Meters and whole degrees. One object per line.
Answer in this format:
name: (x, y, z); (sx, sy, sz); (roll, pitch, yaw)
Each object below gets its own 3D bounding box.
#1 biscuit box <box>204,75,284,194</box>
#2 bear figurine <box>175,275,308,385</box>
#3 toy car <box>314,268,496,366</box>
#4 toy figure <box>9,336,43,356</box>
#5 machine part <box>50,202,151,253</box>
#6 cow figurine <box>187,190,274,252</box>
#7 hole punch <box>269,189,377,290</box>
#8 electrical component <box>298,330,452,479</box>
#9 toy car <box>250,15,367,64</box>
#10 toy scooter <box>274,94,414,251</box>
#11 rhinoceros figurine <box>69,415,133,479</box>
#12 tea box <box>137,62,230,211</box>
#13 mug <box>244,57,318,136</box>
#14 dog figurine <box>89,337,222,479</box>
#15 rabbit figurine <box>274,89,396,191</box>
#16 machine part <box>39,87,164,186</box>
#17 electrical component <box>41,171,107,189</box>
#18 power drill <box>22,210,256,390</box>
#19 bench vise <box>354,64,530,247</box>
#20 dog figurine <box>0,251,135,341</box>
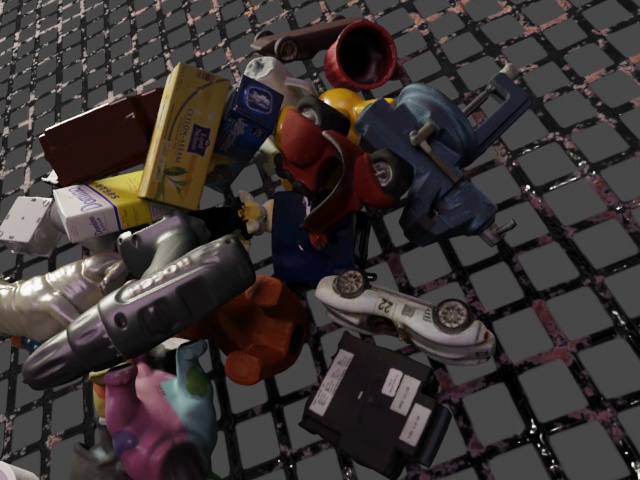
biscuit box: (-0.119, -0.136, 0.735); (0.202, 0.059, 0.063); (-36, 36, 56)
bear figurine: (-0.117, 0.087, 0.629); (0.196, 0.132, 0.120); (15, 83, 21)
toy car: (0.088, 0.085, 0.580); (0.202, 0.073, 0.056); (17, 64, 29)
toy figure: (-0.423, 0.120, 0.771); (0.155, 0.064, 0.058); (27, 35, 27)
machine part: (-0.325, -0.017, 0.805); (0.244, 0.079, 0.079); (23, 71, 30)
cow figurine: (-0.129, -0.019, 0.709); (0.167, 0.098, 0.068); (-22, 71, 11)
hole punch: (-0.001, -0.002, 0.663); (0.142, 0.092, 0.116); (0, 64, 17)
electrical component: (0.061, 0.172, 0.548); (0.134, 0.058, 0.115); (21, 72, 30)
toy car: (-0.010, -0.311, 0.840); (0.202, 0.053, 0.089); (-24, 38, -24)
toy scooter: (0.006, -0.070, 0.598); (0.184, 0.075, 0.135); (45, 110, 31)
rhinoceros figurine: (-0.238, 0.278, 0.591); (0.112, 0.073, 0.190); (-19, 55, 11)
tea box: (-0.175, -0.125, 0.683); (0.098, 0.068, 0.169); (13, 89, 66)
mug: (-0.061, -0.218, 0.804); (0.110, 0.107, 0.081); (8, 65, 28)
dog figurine: (-0.158, 0.220, 0.556); (0.192, 0.108, 0.219); (-16, 87, 57)
rabbit figurine: (0.026, -0.155, 0.732); (0.163, 0.121, 0.173); (-3, 41, 16)
machine part: (-0.288, -0.155, 0.808); (0.202, 0.087, 0.201); (-18, 13, 9)
electrical component: (-0.398, -0.123, 0.902); (0.048, 0.074, 0.119); (13, 63, 29)
power drill: (-0.187, 0.046, 0.571); (0.232, 0.085, 0.207); (-26, 19, -3)
bench vise: (0.169, -0.113, 0.631); (0.240, 0.128, 0.224); (-43, 72, -13)
dog figurine: (-0.342, 0.062, 0.698); (0.191, 0.121, 0.172); (18, 48, 11)
